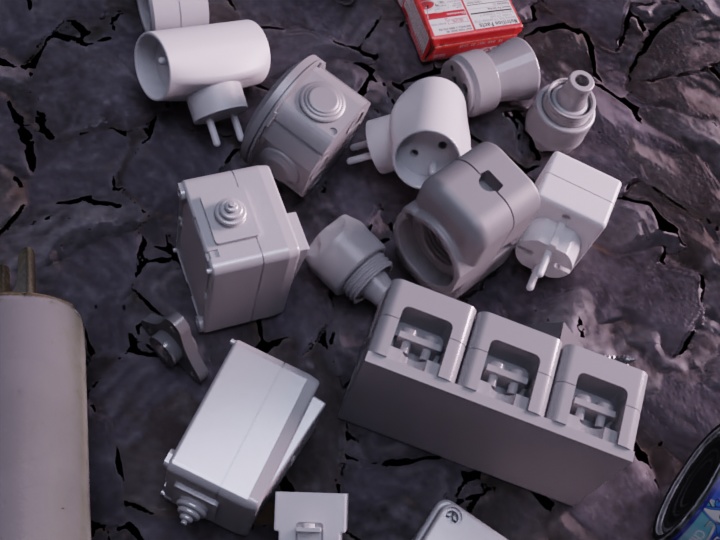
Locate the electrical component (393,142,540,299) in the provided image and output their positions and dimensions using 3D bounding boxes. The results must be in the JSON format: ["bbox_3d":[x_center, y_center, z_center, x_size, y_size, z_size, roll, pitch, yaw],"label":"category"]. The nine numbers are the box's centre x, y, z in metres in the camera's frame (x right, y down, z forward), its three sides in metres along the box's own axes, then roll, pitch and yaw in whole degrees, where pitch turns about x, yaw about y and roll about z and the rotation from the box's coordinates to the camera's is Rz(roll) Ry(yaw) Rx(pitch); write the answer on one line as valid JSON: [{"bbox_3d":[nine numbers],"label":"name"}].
[{"bbox_3d":[0.060,-0.025,0.652,0.059,0.095,0.053,-35,74,-25],"label":"electrical component"}]

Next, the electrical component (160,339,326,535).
[{"bbox_3d":[-0.064,0.098,0.581,0.061,0.061,0.096,26,61,2],"label":"electrical component"}]

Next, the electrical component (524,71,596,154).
[{"bbox_3d":[0.140,-0.110,0.733,0.043,0.062,0.043,5,62,-9],"label":"electrical component"}]

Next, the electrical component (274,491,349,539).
[{"bbox_3d":[-0.026,0.146,0.567,0.048,0.066,0.055,1,78,1],"label":"electrical component"}]

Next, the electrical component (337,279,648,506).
[{"bbox_3d":[0.073,0.068,0.610,0.150,0.089,0.061,21,60,-1],"label":"electrical component"}]

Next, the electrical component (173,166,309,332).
[{"bbox_3d":[-0.069,-0.015,0.619,0.061,0.096,0.061,-14,66,-19],"label":"electrical component"}]

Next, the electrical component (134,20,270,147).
[{"bbox_3d":[-0.096,-0.119,0.696,0.077,0.044,0.079,-18,90,-38],"label":"electrical component"}]

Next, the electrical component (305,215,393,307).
[{"bbox_3d":[0.000,0.000,0.657,0.043,0.043,0.062,-39,77,-26],"label":"electrical component"}]

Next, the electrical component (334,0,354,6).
[{"bbox_3d":[-0.035,-0.252,0.762,0.113,0.078,0.057,29,64,4],"label":"electrical component"}]

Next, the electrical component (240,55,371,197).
[{"bbox_3d":[-0.035,-0.090,0.677,0.051,0.080,0.080,37,61,3],"label":"electrical component"}]

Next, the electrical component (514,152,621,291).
[{"bbox_3d":[0.122,-0.021,0.680,0.047,0.065,0.076,26,61,2],"label":"electrical component"}]

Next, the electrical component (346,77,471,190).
[{"bbox_3d":[0.029,-0.085,0.702,0.079,0.044,0.077,-14,32,17],"label":"electrical component"}]

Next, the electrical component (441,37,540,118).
[{"bbox_3d":[0.090,-0.133,0.744,0.055,0.045,0.045,-20,69,-20],"label":"electrical component"}]

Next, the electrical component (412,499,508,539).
[{"bbox_3d":[0.056,0.196,0.558,0.109,0.056,0.108,34,61,7],"label":"electrical component"}]

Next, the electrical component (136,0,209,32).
[{"bbox_3d":[-0.124,-0.223,0.742,0.074,0.052,0.138,-13,66,-18],"label":"electrical component"}]
